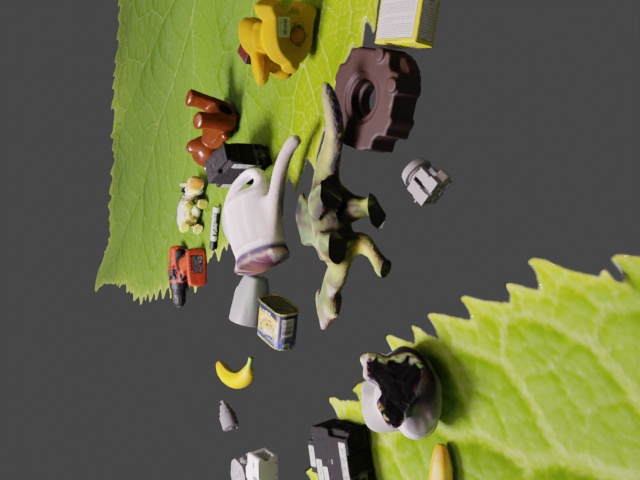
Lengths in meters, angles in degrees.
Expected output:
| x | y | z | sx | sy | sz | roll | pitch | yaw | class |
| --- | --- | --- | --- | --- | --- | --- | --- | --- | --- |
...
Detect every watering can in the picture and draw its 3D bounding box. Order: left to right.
| x | y | z | sx | sy | sz | roll | pitch | yaw | class |
| --- | --- | --- | --- | --- | --- | --- | --- | --- | --- |
| -0.120 | -0.055 | 1.072 | 0.342 | 0.104 | 0.227 | -33 | 66 | 50 | watering can |

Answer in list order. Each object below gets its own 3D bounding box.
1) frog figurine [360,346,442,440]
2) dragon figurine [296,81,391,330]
| x | y | z | sx | sy | sz | roll | pitch | yaw | class |
| --- | --- | --- | --- | --- | --- | --- | --- | --- | --- |
| 0.122 | 0.240 | 0.782 | 0.139 | 0.124 | 0.156 | 42 | 161 | 34 | frog figurine |
| 0.003 | -0.046 | 0.905 | 0.242 | 0.123 | 0.410 | -7 | 91 | 63 | dragon figurine |
